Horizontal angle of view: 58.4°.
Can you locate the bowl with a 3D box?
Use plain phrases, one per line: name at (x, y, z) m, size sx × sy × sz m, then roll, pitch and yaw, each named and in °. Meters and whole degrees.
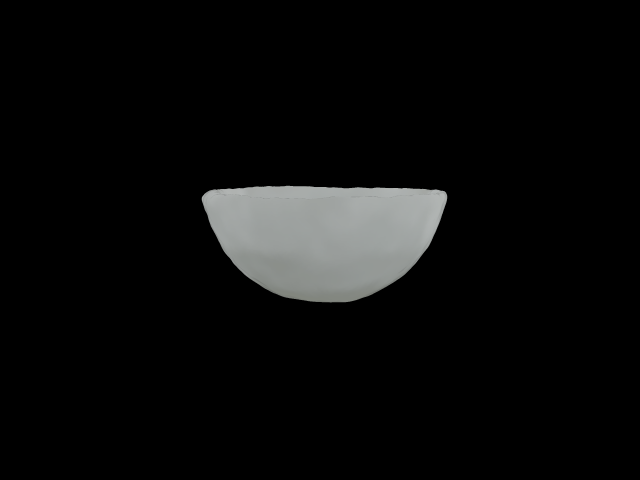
bowl at (0.004, 0.001, 0.400) m, size 0.167 × 0.075 × 0.167 m, roll 0°, pitch 7°, yaw 0°
